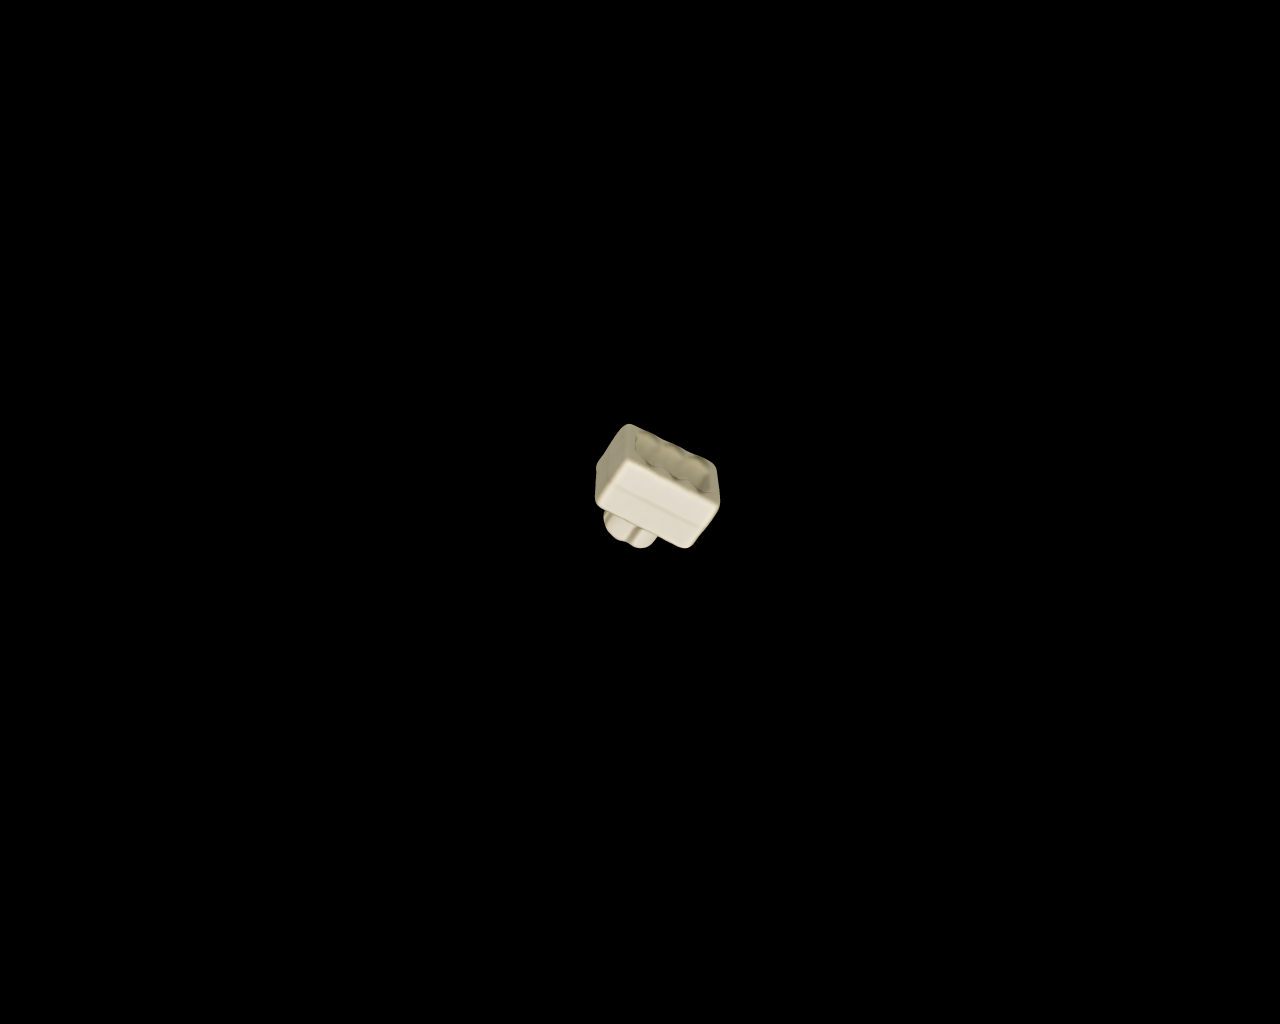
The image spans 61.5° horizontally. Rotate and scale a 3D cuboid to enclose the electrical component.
[{"bbox_3d":[0.001,-0.003,0.650,0.066,0.076,0.047,26,30,-17],"label":"electrical component"}]
